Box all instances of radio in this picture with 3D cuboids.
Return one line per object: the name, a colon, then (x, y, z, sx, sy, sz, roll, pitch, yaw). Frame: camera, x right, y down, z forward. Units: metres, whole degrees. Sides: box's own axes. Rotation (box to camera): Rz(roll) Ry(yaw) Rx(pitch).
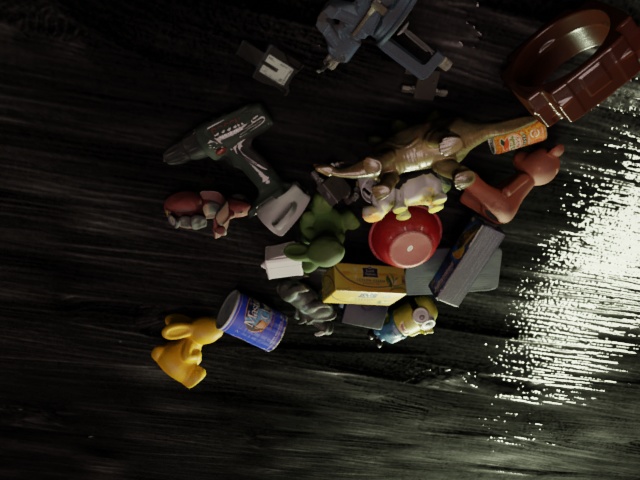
radio: (0.301, 0.054, 1.255, 0.230, 0.073, 0.130, -4, 123, -3)

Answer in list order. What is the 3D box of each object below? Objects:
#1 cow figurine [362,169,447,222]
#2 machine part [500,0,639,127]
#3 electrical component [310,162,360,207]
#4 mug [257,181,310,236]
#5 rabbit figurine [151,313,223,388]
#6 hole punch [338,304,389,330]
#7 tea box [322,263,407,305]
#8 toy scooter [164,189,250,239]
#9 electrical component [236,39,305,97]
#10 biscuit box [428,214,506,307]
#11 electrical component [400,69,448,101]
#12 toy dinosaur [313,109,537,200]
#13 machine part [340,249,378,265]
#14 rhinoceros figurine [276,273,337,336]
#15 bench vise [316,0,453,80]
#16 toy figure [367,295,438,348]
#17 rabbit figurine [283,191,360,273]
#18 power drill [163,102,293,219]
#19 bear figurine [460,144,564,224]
cow figurine: (0.161, -0.092, 1.076, 0.167, 0.098, 0.068, -12, 159, 5)
machine part: (0.440, -0.308, 0.944, 0.201, 0.202, 0.087, -40, 121, 20)
electrical component: (0.036, -0.117, 1.121, 0.045, 0.078, 0.102, -34, 91, 45)
mug: (-0.073, -0.069, 1.132, 0.080, 0.110, 0.107, 41, 100, -16)
rabbit figurine: (-0.323, 0.249, 1.336, 0.173, 0.122, 0.162, -43, 108, 6)
hole punch: (0.108, 0.147, 1.296, 0.142, 0.092, 0.115, 13, 118, -8)
tea box: (0.097, 0.101, 1.207, 0.170, 0.068, 0.098, 5, 157, -15)
toy scooter: (-0.237, -0.051, 1.110, 0.184, 0.135, 0.075, 0, 125, -2)
electrical component: (-0.095, -0.326, 0.988, 0.119, 0.048, 0.074, 24, 119, -18)
biscuit box: (0.317, 0.047, 1.172, 0.063, 0.059, 0.202, 21, 113, -16)
electrical component: (0.205, -0.304, 1.038, 0.094, 0.021, 0.063, 6, 123, -7)
toy dinosaur: (0.220, -0.181, 1.015, 0.472, 0.199, 0.104, -9, 123, 2)
machine part: (0.065, 0.040, 1.234, 0.139, 0.084, 0.039, 0, 99, -14)
rhinoceros figurine: (-0.026, 0.160, 1.302, 0.112, 0.073, 0.190, -34, 119, 16)
bench vise: (0.119, -0.355, 0.941, 0.240, 0.129, 0.223, 32, 114, -14)
toy figure: (0.206, 0.200, 1.342, 0.180, 0.089, 0.082, -30, 136, 26)
rabbit figurine: (-0.002, -0.003, 1.136, 0.159, 0.170, 0.121, -38, 118, 19)
power drill: (-0.168, -0.148, 1.068, 0.232, 0.086, 0.207, -32, 96, 10)
bear figurine: (0.405, -0.134, 1.125, 0.132, 0.120, 0.196, 39, 88, 19)
